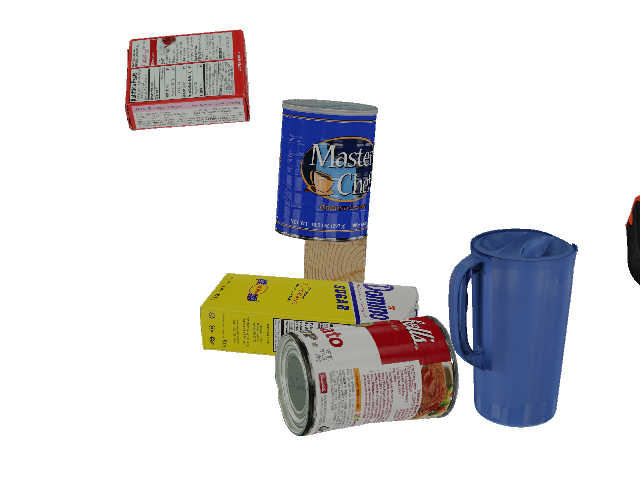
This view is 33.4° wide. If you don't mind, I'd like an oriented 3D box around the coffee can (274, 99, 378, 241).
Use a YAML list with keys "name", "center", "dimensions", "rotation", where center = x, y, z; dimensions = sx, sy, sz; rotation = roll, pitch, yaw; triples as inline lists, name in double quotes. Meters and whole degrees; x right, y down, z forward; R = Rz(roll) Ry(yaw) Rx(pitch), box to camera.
- name: "coffee can"
  center: [0.006, -0.077, 1.150]
  dimensions: [0.103, 0.140, 0.103]
  rotation: [4, 12, -1]

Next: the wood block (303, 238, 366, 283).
- name: "wood block"
  center: [0.026, 0.004, 1.651]
  dimensions: [0.091, 0.090, 0.206]
  rotation: [3, 24, 2]

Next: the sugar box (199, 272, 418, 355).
- name: "sugar box"
  center: [-0.007, 0.066, 0.915]
  dimensions: [0.176, 0.048, 0.093]
  rotation: [1, 18, 10]

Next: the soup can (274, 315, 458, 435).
- name: "soup can"
  center: [0.028, 0.087, 0.691]
  dimensions: [0.102, 0.068, 0.069]
  rotation: [-4, 2, -21]

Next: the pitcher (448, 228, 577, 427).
- name: "pitcher"
  center: [0.247, 0.114, 1.377]
  dimensions: [0.149, 0.243, 0.144]
  rotation: [5, 18, 16]

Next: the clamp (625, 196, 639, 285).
- name: "clamp"
  center: [0.267, 0.033, 0.697]
  dimensions: [0.120, 0.039, 0.171]
  rotation: [-2, 45, -20]

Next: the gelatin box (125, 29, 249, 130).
- name: "gelatin box"
  center: [-0.098, -0.118, 0.789]
  dimensions: [0.089, 0.073, 0.030]
  rotation: [-5, -39, -1]
